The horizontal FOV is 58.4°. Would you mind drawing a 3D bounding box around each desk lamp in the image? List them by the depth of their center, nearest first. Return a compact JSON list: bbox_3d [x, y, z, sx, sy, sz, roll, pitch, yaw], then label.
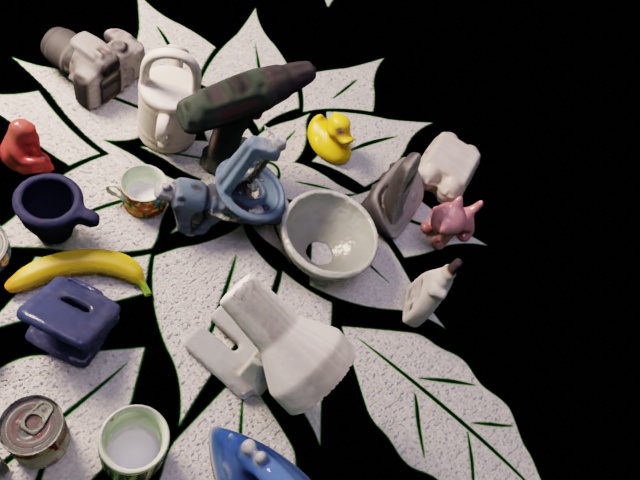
[{"bbox_3d":[-0.072,0.142,0.763,0.203,0.213,0.118,39,56,6],"label":"desk lamp"}]

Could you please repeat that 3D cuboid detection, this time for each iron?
[{"bbox_3d":[-0.049,0.321,0.708,0.119,0.141,0.258,-36,76,-32],"label":"iron"}]

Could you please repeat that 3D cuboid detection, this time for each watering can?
[{"bbox_3d":[-0.249,-0.247,0.945,0.101,0.194,0.172,-11,65,-24],"label":"watering can"}]

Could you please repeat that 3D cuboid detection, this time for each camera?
[{"bbox_3d":[-0.400,-0.325,0.998,0.137,0.100,0.143,35,56,4],"label":"camera"}]

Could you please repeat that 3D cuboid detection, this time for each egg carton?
[{"bbox_3d":[0.250,-0.145,1.128,0.107,0.069,0.150,32,56,2],"label":"egg carton"}]

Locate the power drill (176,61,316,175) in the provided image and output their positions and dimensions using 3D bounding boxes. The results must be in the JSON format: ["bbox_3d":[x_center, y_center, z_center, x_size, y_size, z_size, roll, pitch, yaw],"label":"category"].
[{"bbox_3d":[-0.127,-0.199,0.950,0.230,0.208,0.075,-22,69,-28],"label":"power drill"}]

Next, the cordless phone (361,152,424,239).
[{"bbox_3d":[0.151,-0.102,0.999,0.094,0.185,0.148,33,56,3],"label":"cordless phone"}]

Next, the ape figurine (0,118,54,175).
[{"bbox_3d":[-0.453,-0.149,0.881,0.076,0.092,0.078,3,59,-16],"label":"ape figurine"}]

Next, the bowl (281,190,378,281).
[{"bbox_3d":[0.009,0.003,0.956,0.168,0.074,0.167,8,58,-14],"label":"bowl"}]

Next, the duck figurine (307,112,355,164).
[{"bbox_3d":[0.026,-0.205,1.079,0.078,0.086,0.104,-30,73,-30],"label":"duck figurine"}]

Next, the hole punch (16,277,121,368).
[{"bbox_3d":[-0.336,0.100,0.773,0.108,0.091,0.101,27,56,-2],"label":"hole punch"}]

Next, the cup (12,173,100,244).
[{"bbox_3d":[-0.377,-0.032,0.835,0.118,0.095,0.092,19,56,-7],"label":"cup"}]

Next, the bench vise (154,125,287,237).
[{"bbox_3d":[-0.135,-0.078,0.868,0.208,0.219,0.121,-19,68,-27],"label":"bench vise"}]

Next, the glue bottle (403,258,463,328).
[{"bbox_3d":[0.182,0.075,0.912,0.037,0.173,0.078,20,56,-6],"label":"glue bottle"}]

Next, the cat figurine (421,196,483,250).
[{"bbox_3d":[0.242,-0.039,1.034,0.128,0.117,0.067,-20,68,-27],"label":"cat figurine"}]
